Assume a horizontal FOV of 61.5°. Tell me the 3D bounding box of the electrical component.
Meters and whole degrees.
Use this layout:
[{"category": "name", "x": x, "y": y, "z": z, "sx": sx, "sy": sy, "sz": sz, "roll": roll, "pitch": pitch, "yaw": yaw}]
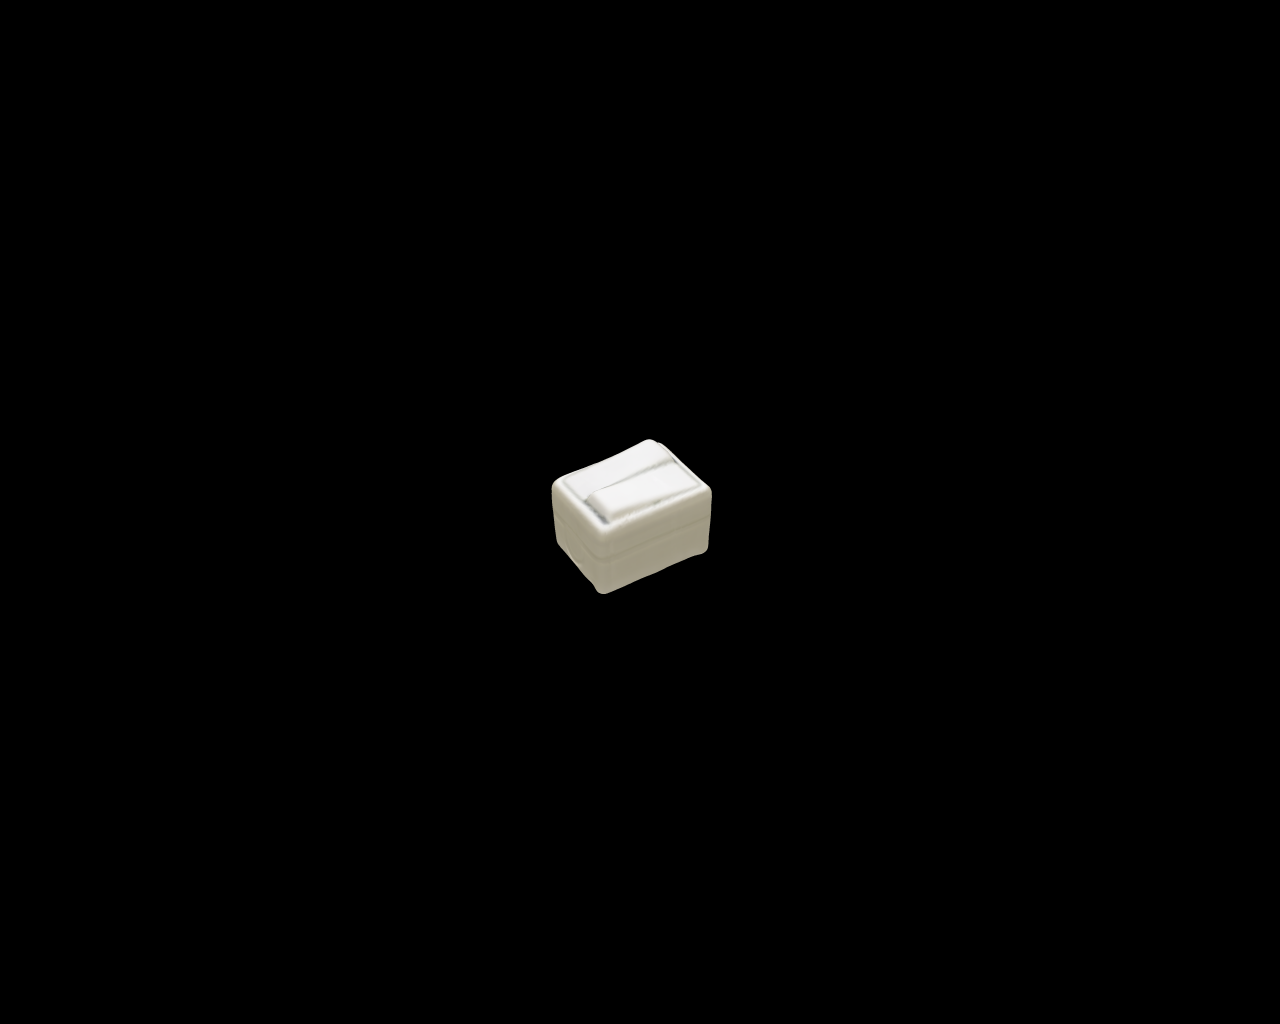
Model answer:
[{"category": "electrical component", "x": 0.001, "y": -0.003, "z": 0.650, "sx": 0.096, "sy": 0.061, "sz": 0.062, "roll": -22, "pitch": 45, "yaw": -23}]
